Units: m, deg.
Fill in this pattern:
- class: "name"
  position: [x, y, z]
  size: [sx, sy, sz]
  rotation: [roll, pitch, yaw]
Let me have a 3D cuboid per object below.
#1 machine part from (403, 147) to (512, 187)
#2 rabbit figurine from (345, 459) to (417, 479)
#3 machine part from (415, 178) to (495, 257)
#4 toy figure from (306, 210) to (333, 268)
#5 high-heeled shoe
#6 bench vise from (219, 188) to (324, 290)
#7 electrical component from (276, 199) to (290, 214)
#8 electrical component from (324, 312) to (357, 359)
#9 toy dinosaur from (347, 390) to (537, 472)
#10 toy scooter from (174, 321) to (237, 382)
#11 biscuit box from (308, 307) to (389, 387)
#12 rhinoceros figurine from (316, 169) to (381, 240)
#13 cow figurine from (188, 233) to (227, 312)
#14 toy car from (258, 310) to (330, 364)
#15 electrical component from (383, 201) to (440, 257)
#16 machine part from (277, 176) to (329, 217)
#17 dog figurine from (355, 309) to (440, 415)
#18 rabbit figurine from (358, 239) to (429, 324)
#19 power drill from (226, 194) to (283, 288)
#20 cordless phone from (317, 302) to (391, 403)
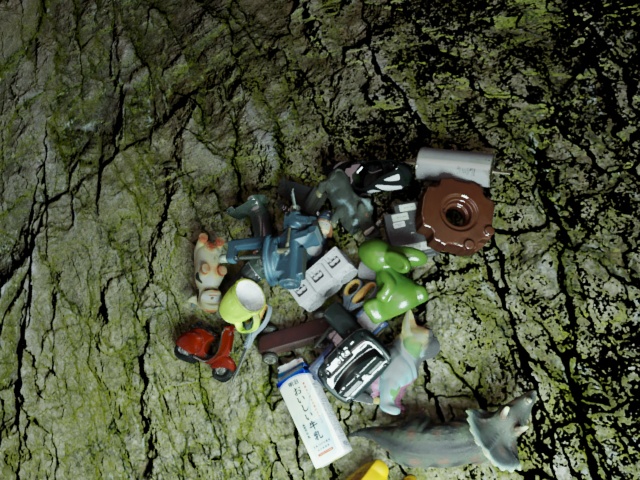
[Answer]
- class: "machine part"
  position: [0.309, -0.166, 1.226]
  size: [0.243, 0.079, 0.079]
  rotation: [11, 80, 24]
- class: "rabbit figurine"
  position: [0.135, 0.541, 1.091]
  size: [0.162, 0.122, 0.173]
  rotation: [-38, 79, -3]
- class: "machine part"
  position: [0.296, -0.052, 1.174]
  size: [0.179, 0.056, 0.179]
  rotation: [2, 71, -5]
- class: "toy figure"
  position: [-0.001, -0.003, 1.315]
  size: [0.058, 0.064, 0.154]
  rotation: [12, 80, 62]
- class: "high-heeled shoe"
  position: [0.101, -0.161, 1.270]
  size: [0.249, 0.145, 0.086]
  rotation: [12, 79, 22]
- class: "bench vise"
  position: [-0.118, 0.013, 1.251]
  size: [0.241, 0.128, 0.223]
  rotation: [-5, 68, 12]
- class: "electrical component"
  position: [-0.084, -0.076, 1.363]
  size: [0.021, 0.063, 0.094]
  rotation: [-48, 64, 3]
- class: "electrical component"
  position: [0.051, 0.222, 1.165]
  size: [0.119, 0.047, 0.075]
  rotation: [-44, 66, 2]
- class: "toy dinosaur"
  position: [0.224, 0.387, 1.040]
  size: [0.405, 0.192, 0.131]
  rotation: [-14, 69, 16]
- class: "toy scooter"
  position: [-0.271, 0.257, 1.337]
  size: [0.184, 0.075, 0.135]
  rotation: [22, 84, 22]
- class: "biscuit box"
  position: [0.065, 0.241, 1.215]
  size: [0.059, 0.062, 0.202]
  rotation: [43, 94, 25]
- class: "rhinoceros figurine"
  position: [0.074, -0.080, 1.281]
  size: [0.112, 0.073, 0.190]
  rotation: [-33, 88, 30]
- class: "cow figurine"
  position: [-0.289, 0.095, 1.375]
  size: [0.127, 0.085, 0.195]
  rotation: [-54, 40, 46]
- class: "toy car"
  position: [-0.054, 0.230, 1.267]
  size: [0.202, 0.053, 0.089]
  rotation: [-19, 43, 14]
- class: "electrical component"
  position: [0.206, -0.022, 1.223]
  size: [0.115, 0.058, 0.134]
  rotation: [-8, 72, 1]
- class: "machine part"
  position: [-0.050, -0.112, 1.375]
  size: [0.139, 0.039, 0.084]
  rotation: [29, 92, 24]
- class: "dog figurine"
  position: [0.151, 0.253, 1.157]
  size: [0.192, 0.108, 0.219]
  rotation: [12, 76, 27]
- class: "rabbit figurine"
  position: [0.144, 0.072, 1.138]
  size: [0.159, 0.121, 0.170]
  rotation: [-31, 86, 44]
- class: "power drill"
  position: [-0.168, 0.000, 1.367]
  size: [0.232, 0.086, 0.207]
  rotation: [-30, 63, 10]
- class: "cordless phone"
  position: [0.042, 0.224, 1.109]
  size: [0.146, 0.088, 0.184]
  rotation: [-45, 55, 2]
